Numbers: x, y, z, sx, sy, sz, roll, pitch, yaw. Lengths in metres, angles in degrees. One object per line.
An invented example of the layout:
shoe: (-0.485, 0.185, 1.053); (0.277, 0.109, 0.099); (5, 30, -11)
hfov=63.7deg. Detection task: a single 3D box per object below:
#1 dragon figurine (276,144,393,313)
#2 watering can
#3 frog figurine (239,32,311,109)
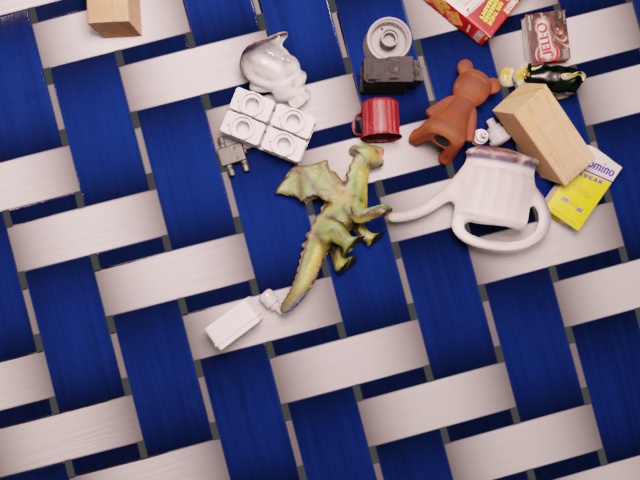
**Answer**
dragon figurine: (0.003, -0.057, 1.138); (0.411, 0.121, 0.245); (-41, 73, -3)
watering can: (0.336, -0.099, 1.123); (0.348, 0.104, 0.224); (11, 89, 2)
frog figurine: (-0.098, -0.355, 1.121); (0.136, 0.124, 0.158); (-17, 101, 32)
